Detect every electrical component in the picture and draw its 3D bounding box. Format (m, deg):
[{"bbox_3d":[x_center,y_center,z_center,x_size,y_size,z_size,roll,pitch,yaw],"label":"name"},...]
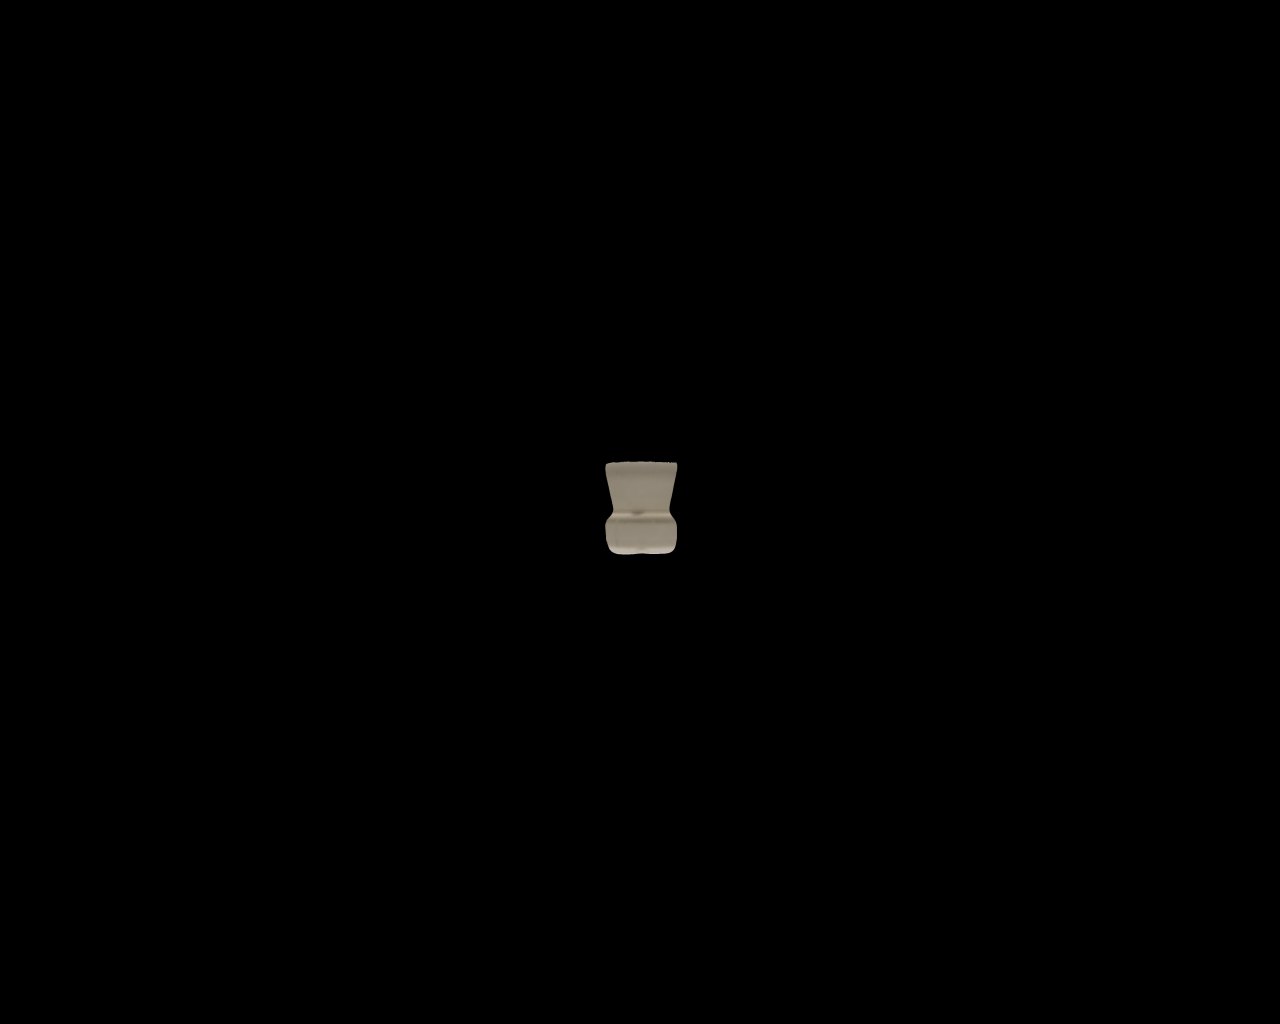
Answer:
[{"bbox_3d":[0.001,-0.003,0.650,0.045,0.055,0.045,0,0,0],"label":"electrical component"}]
